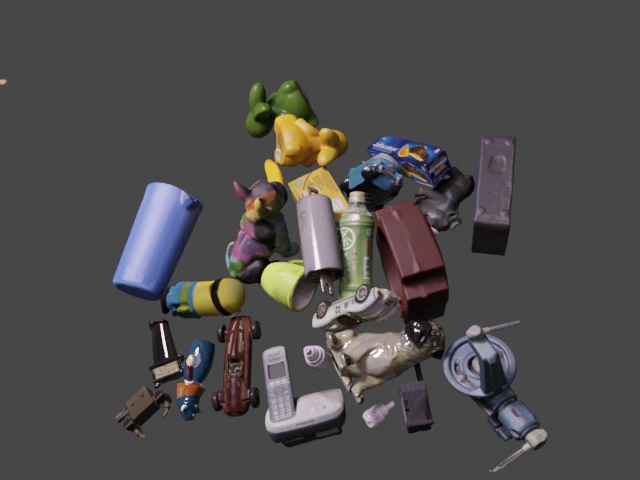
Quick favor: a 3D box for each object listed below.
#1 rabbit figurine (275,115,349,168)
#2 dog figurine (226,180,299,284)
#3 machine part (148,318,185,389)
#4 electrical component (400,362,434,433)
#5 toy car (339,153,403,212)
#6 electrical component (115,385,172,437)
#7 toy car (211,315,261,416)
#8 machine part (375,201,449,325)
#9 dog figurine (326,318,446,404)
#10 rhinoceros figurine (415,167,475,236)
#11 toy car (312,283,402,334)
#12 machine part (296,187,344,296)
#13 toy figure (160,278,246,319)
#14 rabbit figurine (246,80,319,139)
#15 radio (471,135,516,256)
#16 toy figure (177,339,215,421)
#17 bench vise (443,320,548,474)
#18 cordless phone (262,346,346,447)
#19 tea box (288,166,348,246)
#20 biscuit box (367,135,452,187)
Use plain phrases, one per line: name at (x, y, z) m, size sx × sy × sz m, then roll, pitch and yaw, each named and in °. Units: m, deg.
rabbit figurine at (-0.010, -0.226, 1.241) m, size 0.173 × 0.162 × 0.121 m, roll -2°, pitch 101°, yaw -22°
dog figurine at (-0.136, -0.023, 1.107) m, size 0.191 × 0.219 × 0.109 m, roll -41°, pitch 59°, yaw -13°
machine part at (-0.322, 0.228, 1.107) m, size 0.084 × 0.039 × 0.139 m, roll -27°, pitch 61°, yaw 5°
electrical component at (0.168, 0.278, 0.962) m, size 0.048 × 0.074 × 0.119 m, roll -10°, pitch 64°, yaw 1°
toy car at (0.120, -0.134, 1.148) m, size 0.109 × 0.161 × 0.103 m, roll 32°, pitch 64°, yaw -10°
electrical component at (-0.342, 0.333, 1.049) m, size 0.102 × 0.045 × 0.078 m, roll -46°, pitch 35°, yaw -18°
toy car at (-0.163, 0.242, 1.060) m, size 0.089 × 0.053 × 0.202 m, roll -7°, pitch 61°, yaw 11°
machine part at (0.172, 0.045, 1.017) m, size 0.087 × 0.200 × 0.201 m, roll -17°, pitch 59°, yaw -2°
dog figurine at (0.120, 0.196, 0.992) m, size 0.191 × 0.121 × 0.172 m, roll -23°, pitch 24°, yaw -12°
rhinoceros figurine at (0.257, -0.069, 1.145) m, size 0.112 × 0.073 × 0.190 m, roll 35°, pitch 70°, yaw 15°
toy car at (0.066, 0.134, 1.007) m, size 0.202 × 0.073 × 0.056 m, roll -28°, pitch 46°, yaw 45°
machine part at (-0.002, -0.003, 1.072) m, size 0.079 × 0.079 × 0.243 m, roll -11°, pitch 63°, yaw 5°
toy figure at (-0.244, 0.123, 1.119) m, size 0.180 × 0.089 × 0.082 m, roll 1°, pitch 68°, yaw 9°
rabbit figurine at (-0.110, -0.306, 1.313) m, size 0.170 × 0.159 × 0.121 m, roll -28°, pitch 69°, yaw 12°
radio at (0.356, -0.096, 1.101) m, size 0.073 × 0.131 × 0.229 m, roll 4°, pitch 62°, yaw 15°
toy figure at (-0.245, 0.273, 1.051) m, size 0.058 × 0.064 × 0.154 m, roll -20°, pitch 50°, yaw 51°
bench vise at (0.282, 0.229, 0.884) m, size 0.129 × 0.240 × 0.224 m, roll -23°, pitch 44°, yaw 2°
cordless phone at (-0.034, 0.276, 1.000) m, size 0.147 × 0.088 × 0.184 m, roll -16°, pitch 55°, yaw 2°
tea box at (0.009, -0.069, 1.189) m, size 0.098 × 0.068 × 0.170 m, roll -24°, pitch 59°, yaw -4°
biscuit box at (0.190, -0.177, 1.173) m, size 0.063 × 0.059 × 0.203 m, roll -41°, pitch 35°, yaw -15°
